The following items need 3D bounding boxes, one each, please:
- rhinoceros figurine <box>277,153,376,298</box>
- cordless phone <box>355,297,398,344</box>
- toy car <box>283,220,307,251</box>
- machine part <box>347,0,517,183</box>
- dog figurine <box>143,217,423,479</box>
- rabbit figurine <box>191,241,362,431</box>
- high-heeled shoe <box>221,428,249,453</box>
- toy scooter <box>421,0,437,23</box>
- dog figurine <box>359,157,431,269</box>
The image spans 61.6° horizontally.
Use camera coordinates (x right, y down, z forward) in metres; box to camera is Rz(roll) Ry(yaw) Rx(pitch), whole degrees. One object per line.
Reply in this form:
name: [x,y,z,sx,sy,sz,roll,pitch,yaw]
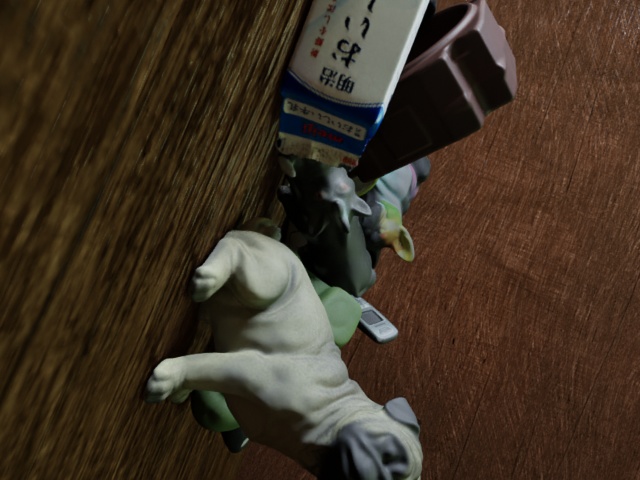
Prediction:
rhinoceros figurine: [0.004,-0.026,0.508,0.112,0.073,0.190,-114,-173,-55]
cordless phone: [0.025,0.128,0.886,0.146,0.184,0.088,-11,123,-37]
toy car: [-0.002,-0.002,0.734,0.162,0.109,0.102,-82,166,-45]
machine part: [0.097,-0.162,0.574,0.201,0.087,0.201,-23,-156,31]
dog figurine: [-0.004,0.085,0.395,0.121,0.191,0.172,87,23,-83]
rabbit figurine: [-0.064,0.106,0.527,0.170,0.121,0.159,-48,176,-21]
high-heeled shoe: [-0.084,0.232,0.878,0.248,0.086,0.145,-19,117,-66]
toy scooter: [0.102,-0.323,0.527,0.183,0.075,0.135,79,15,-69]
dog figurine: [0.114,-0.058,0.871,0.191,0.109,0.219,19,63,-51]
